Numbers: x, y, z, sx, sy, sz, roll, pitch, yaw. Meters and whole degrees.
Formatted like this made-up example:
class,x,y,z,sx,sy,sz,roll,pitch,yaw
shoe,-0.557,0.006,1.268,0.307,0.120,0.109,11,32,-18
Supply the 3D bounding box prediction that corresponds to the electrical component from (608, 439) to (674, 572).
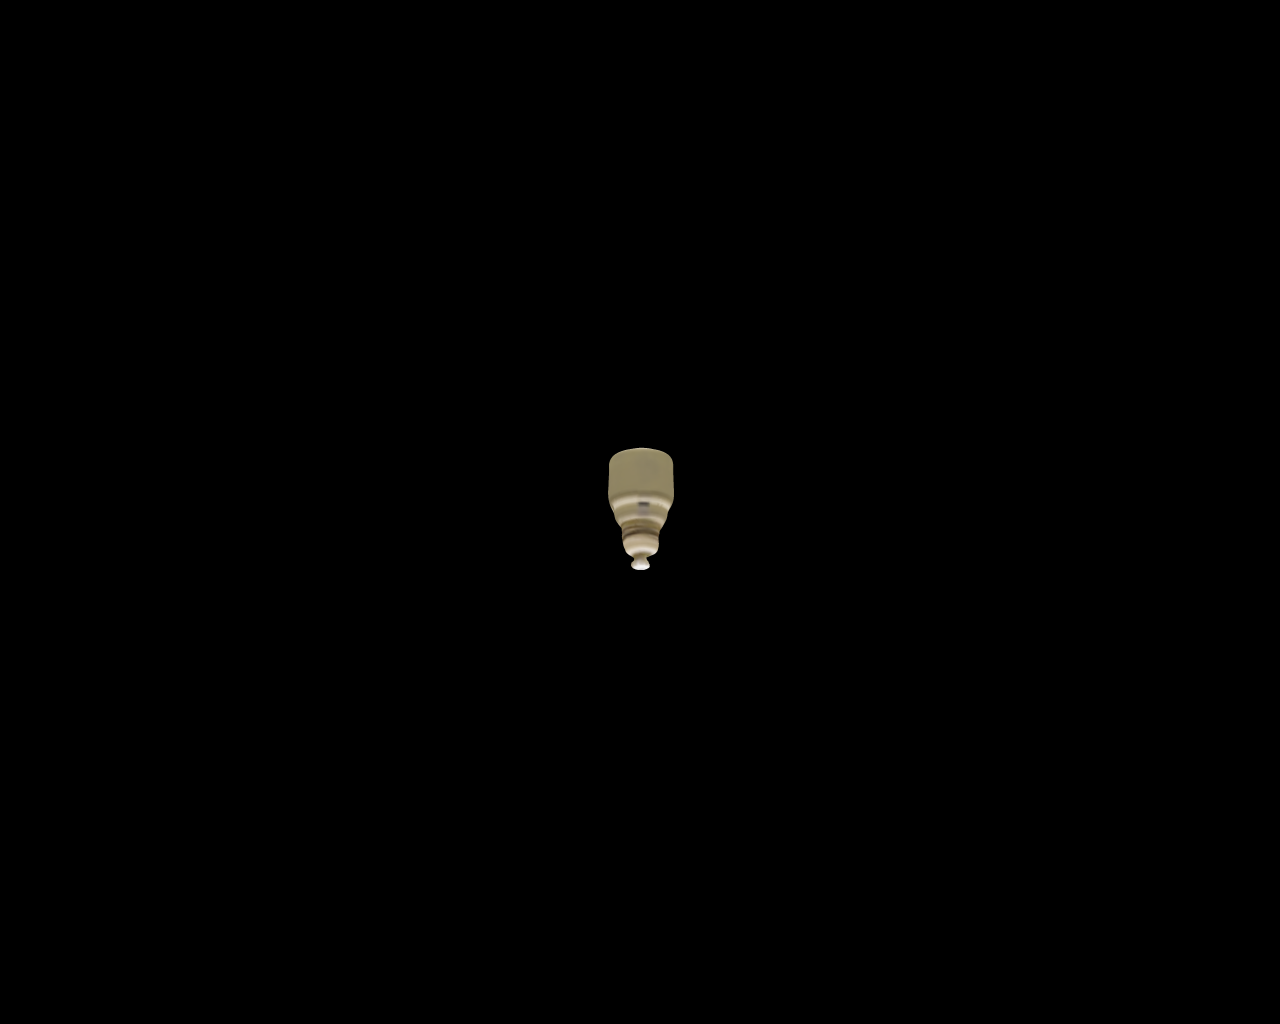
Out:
class,x,y,z,sx,sy,sz,roll,pitch,yaw
electrical component,0.001,-0.003,0.650,0.040,0.078,0.040,0,-19,0
